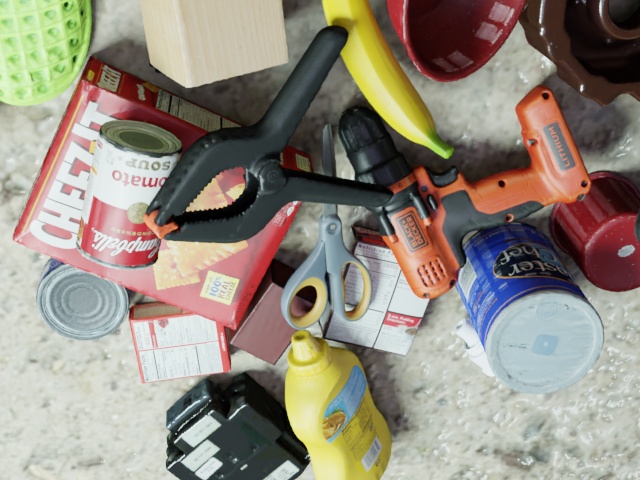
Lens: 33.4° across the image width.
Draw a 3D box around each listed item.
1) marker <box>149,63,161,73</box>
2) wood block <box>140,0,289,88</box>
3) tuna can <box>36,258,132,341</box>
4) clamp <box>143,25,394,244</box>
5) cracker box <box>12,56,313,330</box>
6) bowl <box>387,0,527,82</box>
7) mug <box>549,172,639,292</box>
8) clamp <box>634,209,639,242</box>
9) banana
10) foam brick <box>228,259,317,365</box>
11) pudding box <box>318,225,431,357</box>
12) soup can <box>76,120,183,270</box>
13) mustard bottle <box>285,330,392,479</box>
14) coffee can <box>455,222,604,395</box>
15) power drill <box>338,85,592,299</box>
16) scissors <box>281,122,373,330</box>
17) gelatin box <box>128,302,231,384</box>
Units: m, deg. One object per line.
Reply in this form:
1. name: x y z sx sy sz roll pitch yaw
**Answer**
1. marker: -0.132 -0.197 0.877 0.020 0.020 0.121 0 116 -6
2. wood block: -0.092 -0.233 0.811 0.090 0.090 0.206 -18 119 -22
3. tuna can: -0.217 0.050 0.983 0.086 0.034 0.086 -2 117 -5
4. clamp: -0.043 -0.067 0.837 0.209 0.036 0.164 -23 120 -19
5. cracker box: -0.135 -0.036 0.928 0.213 0.072 0.164 23 111 -16
6. bowl: 0.103 -0.211 0.850 0.161 0.055 0.162 -27 133 -34
7. mug: 0.277 0.001 0.984 0.117 0.081 0.093 33 109 -20
8. clamp: 0.319 -0.067 0.939 0.120 0.039 0.171 20 74 -46
9. banana: 0.047 -0.151 0.860 0.037 0.070 0.197 -48 119 -23
10. foam brick: -0.045 0.067 1.000 0.051 0.053 0.078 29 110 -19
11. pudding box: 0.057 0.049 1.010 0.090 0.039 0.114 14 112 -11
12. soup can: -0.151 -0.036 0.849 0.068 0.068 0.102 12 113 -12
13. mustard bottle: 0.012 0.159 1.017 0.058 0.096 0.191 8 135 35
14. coffee can: 0.186 0.059 0.970 0.102 0.140 0.103 -2 117 -5
15. power drill: 0.127 -0.063 0.939 0.187 0.057 0.184 -26 99 5
16. scissors: -0.006 0.001 0.924 0.096 0.016 0.201 -28 127 -11
17. gelatin box: -0.133 0.094 1.017 0.089 0.030 0.073 -7 118 -3
